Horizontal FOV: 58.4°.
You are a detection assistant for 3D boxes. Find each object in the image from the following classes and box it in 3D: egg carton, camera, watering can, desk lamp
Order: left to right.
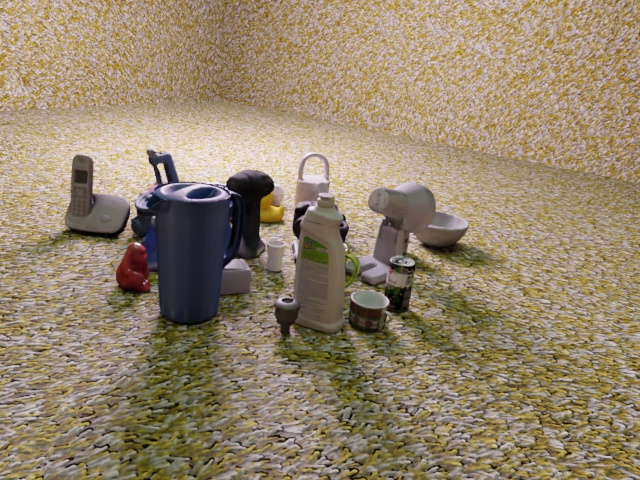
[{"bbox_3d":[-0.188,-0.144,1.757,0.151,0.069,0.107,-7,24,-33],"label":"egg carton"},{"bbox_3d":[-0.020,-0.053,1.515,0.142,0.101,0.137,19,23,31],"label":"camera"},{"bbox_3d":[-0.017,-0.156,1.662,0.101,0.194,0.172,-10,26,-38],"label":"watering can"},{"bbox_3d":[0.166,-0.026,1.333,0.117,0.213,0.204,22,25,38],"label":"desk lamp"}]

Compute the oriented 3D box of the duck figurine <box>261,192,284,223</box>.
[{"bbox_3d":[-0.152,-0.099,1.622,0.104,0.086,0.077,5,20,-4],"label":"duck figurine"}]

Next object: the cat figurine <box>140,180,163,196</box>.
[{"bbox_3d":[-0.406,-0.100,1.500,0.128,0.118,0.067,-2,21,-21],"label":"cat figurine"}]

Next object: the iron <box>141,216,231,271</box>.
[{"bbox_3d":[-0.305,-0.023,1.283,0.118,0.141,0.259,22,25,36],"label":"iron"}]

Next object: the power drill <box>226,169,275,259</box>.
[{"bbox_3d":[-0.168,-0.069,1.354,0.075,0.208,0.230,10,20,10],"label":"power drill"}]

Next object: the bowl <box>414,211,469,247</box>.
[{"bbox_3d":[0.322,-0.024,1.580,0.167,0.075,0.167,6,20,-2],"label":"bowl"}]

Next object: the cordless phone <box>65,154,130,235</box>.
[{"bbox_3d":[-0.536,-0.109,1.384,0.147,0.185,0.094,6,20,0],"label":"cordless phone"}]

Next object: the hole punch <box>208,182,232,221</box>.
[{"bbox_3d":[-0.290,-0.105,1.587,0.109,0.091,0.101,-1,21,-20],"label":"hole punch"}]

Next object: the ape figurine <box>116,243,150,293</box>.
[{"bbox_3d":[-0.366,0.050,1.137,0.076,0.092,0.078,11,20,11],"label":"ape figurine"}]

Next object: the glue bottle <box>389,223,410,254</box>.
[{"bbox_3d":[0.204,-0.046,1.457,0.037,0.173,0.078,22,25,36],"label":"glue bottle"}]

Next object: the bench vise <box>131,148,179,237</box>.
[{"bbox_3d":[-0.370,-0.124,1.425,0.121,0.220,0.208,19,23,31],"label":"bench vise"}]

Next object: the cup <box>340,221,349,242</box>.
[{"bbox_3d":[0.013,0.005,1.375,0.091,0.095,0.118,19,24,32],"label":"cup"}]
